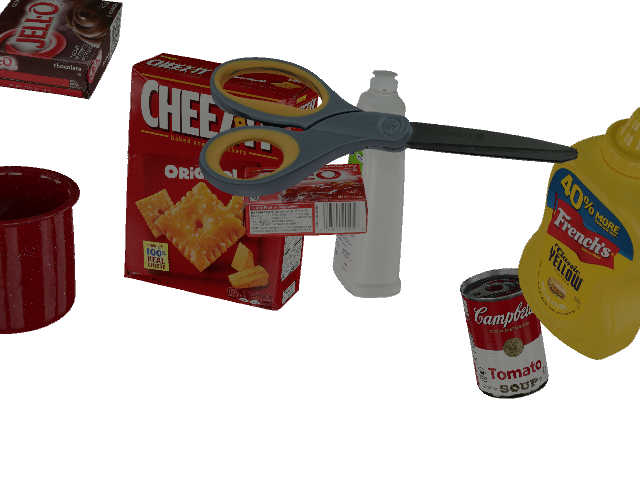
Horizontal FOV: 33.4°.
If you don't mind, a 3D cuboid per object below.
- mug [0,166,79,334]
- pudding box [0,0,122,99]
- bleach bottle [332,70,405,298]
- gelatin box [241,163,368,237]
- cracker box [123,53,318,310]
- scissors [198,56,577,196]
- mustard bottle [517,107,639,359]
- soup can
[{"bbox_3d":[-0.209,0.009,0.675,0.117,0.081,0.093,-15,31,-34],"label":"mug"},{"bbox_3d":[-0.217,-0.161,0.866,0.090,0.039,0.113,9,35,0],"label":"pudding box"},{"bbox_3d":[0.063,-0.067,1.226,0.068,0.251,0.103,-2,23,-19],"label":"bleach bottle"},{"bbox_3d":[-0.012,-0.031,0.780,0.089,0.030,0.073,-2,24,-1],"label":"gelatin box"},{"bbox_3d":[-0.097,-0.054,1.004,0.164,0.214,0.072,13,24,15],"label":"cracker box"},{"bbox_3d":[0.023,-0.044,0.562,0.202,0.096,0.016,22,-26,18],"label":"scissors"},{"bbox_3d":[0.187,-0.011,0.698,0.058,0.096,0.192,-21,-36,-22],"label":"mustard bottle"},{"bbox_3d":[0.170,0.085,0.982,0.068,0.102,0.068,-11,18,3],"label":"soup can"}]
